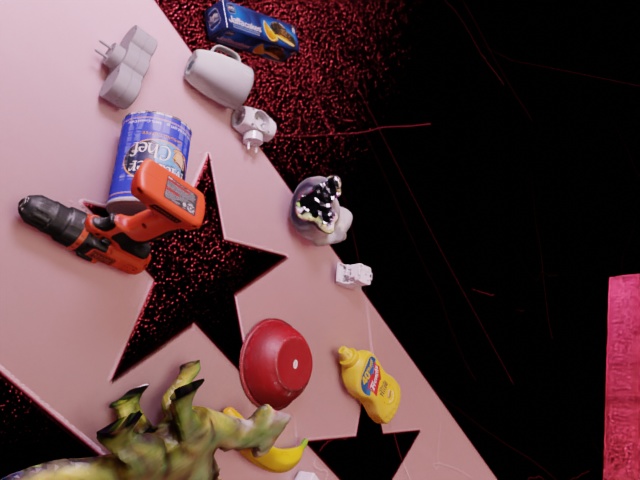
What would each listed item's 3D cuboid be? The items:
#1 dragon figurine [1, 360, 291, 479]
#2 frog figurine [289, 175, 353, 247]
[{"bbox_3d":[-0.210,0.316,0.679,0.415,0.122,0.241,-24,105,-38],"label":"dragon figurine"},{"bbox_3d":[0.003,-0.053,1.057,0.157,0.122,0.139,68,10,-75],"label":"frog figurine"}]
